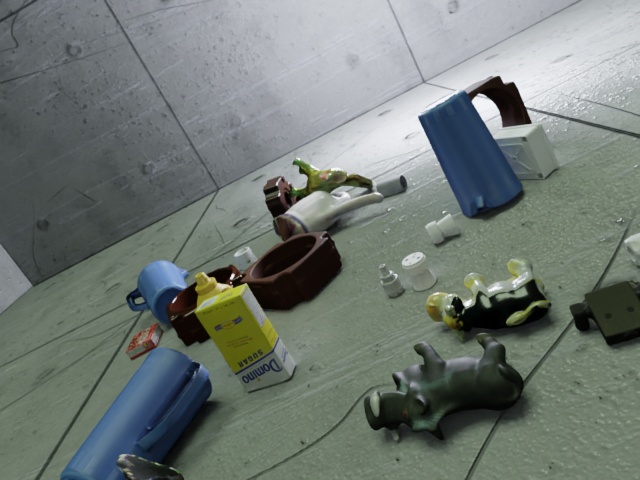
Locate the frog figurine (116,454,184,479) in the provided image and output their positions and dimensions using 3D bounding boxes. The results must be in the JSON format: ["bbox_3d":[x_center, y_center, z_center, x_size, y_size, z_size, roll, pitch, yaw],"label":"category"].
[{"bbox_3d":[-0.240,0.373,0.656,0.137,0.121,0.161,2,70,44],"label":"frog figurine"}]

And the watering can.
[{"bbox_3d":[0.004,-0.071,1.420,0.227,0.103,0.347,-37,19,-26],"label":"watering can"}]

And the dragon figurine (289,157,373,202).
[{"bbox_3d":[0.044,-0.168,1.596,0.243,0.122,0.409,8,-1,14],"label":"dragon figurine"}]
